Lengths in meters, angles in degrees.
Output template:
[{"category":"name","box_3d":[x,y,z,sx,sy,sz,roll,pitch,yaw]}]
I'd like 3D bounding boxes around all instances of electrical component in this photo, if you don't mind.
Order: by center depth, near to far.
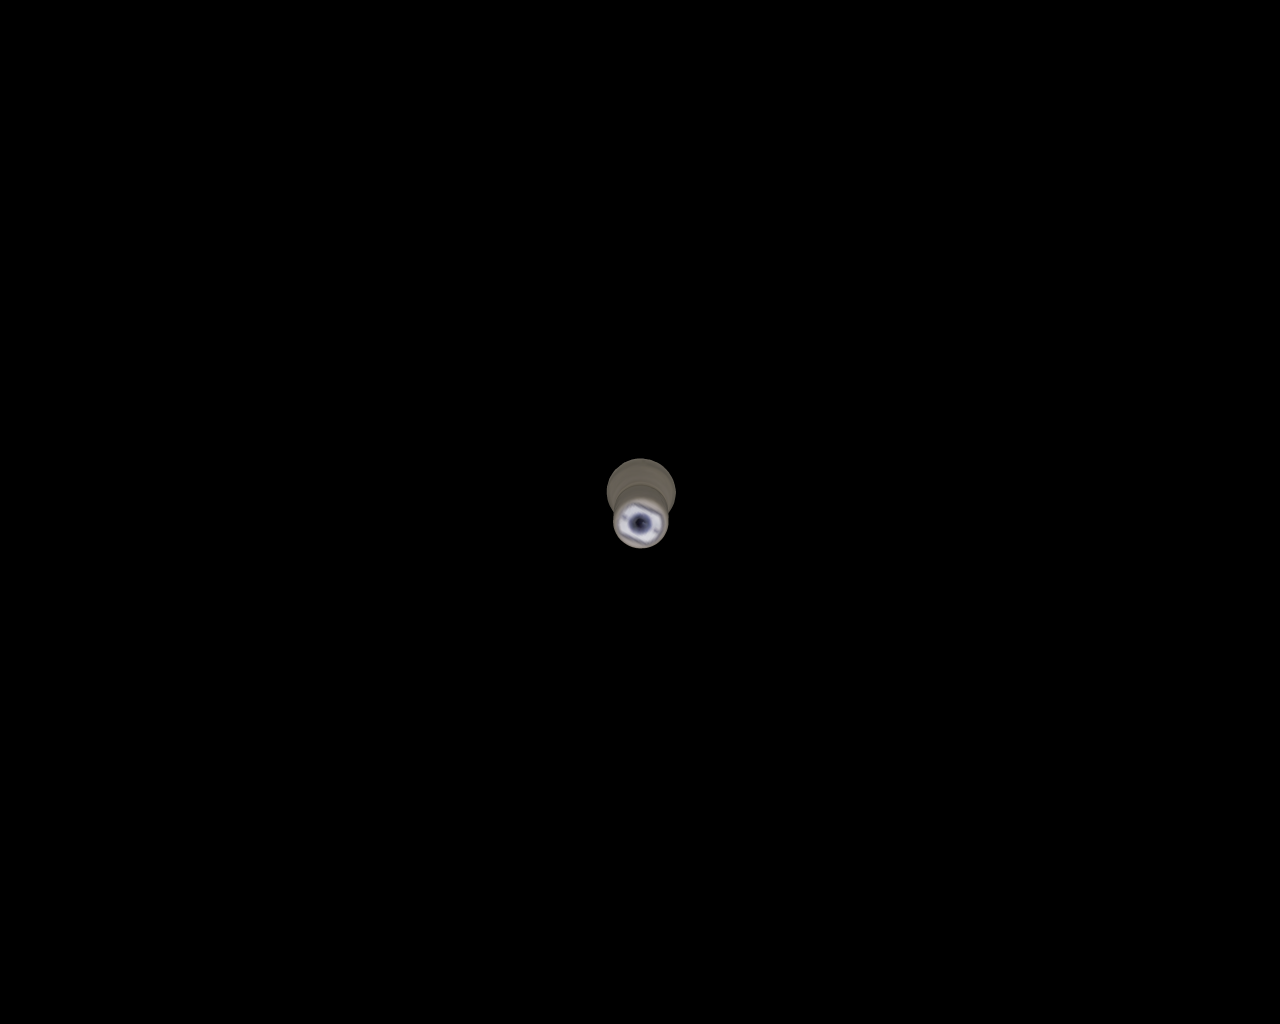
[{"category":"electrical component","box_3d":[0.001,-0.003,0.650,0.044,0.044,0.065,0,19,0]}]
